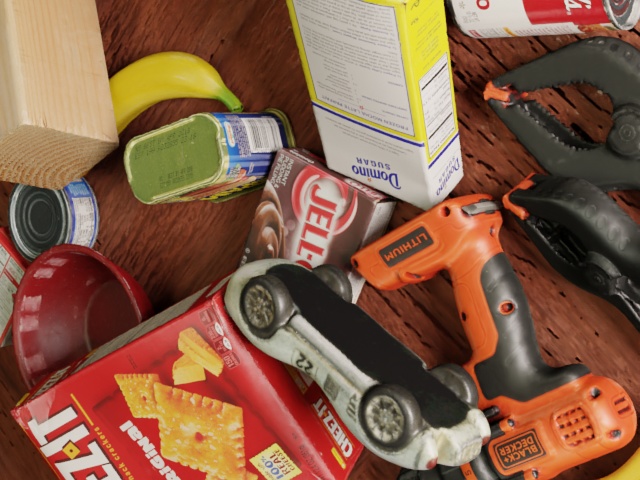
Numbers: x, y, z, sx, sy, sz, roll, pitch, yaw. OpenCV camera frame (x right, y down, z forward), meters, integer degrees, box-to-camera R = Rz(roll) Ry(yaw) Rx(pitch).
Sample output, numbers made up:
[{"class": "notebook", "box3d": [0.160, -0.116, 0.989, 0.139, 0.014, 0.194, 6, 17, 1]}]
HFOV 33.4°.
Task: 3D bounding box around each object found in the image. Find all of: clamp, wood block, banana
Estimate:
[{"class": "clamp", "box3d": [0.180, 0.022, 0.630, 0.172, 0.039, 0.120, 40, 151, 42]}, {"class": "clamp", "box3d": [0.194, -0.073, 0.620, 0.210, 0.036, 0.165, 30, 120, 32]}, {"class": "wood block", "box3d": [-0.237, -0.156, 0.863, 0.090, 0.090, 0.206, -29, 64, 37]}, {"class": "banana", "box3d": [-0.149, -0.108, 0.865, 0.198, 0.037, 0.069, -17, 80, 36]}]

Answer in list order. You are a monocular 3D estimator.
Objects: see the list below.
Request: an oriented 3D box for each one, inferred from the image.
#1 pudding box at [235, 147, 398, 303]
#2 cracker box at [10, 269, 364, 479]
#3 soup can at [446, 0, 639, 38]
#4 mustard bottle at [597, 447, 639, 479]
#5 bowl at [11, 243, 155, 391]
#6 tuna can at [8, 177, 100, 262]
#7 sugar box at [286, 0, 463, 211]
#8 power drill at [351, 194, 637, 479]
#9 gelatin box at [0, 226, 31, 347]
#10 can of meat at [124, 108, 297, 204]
[{"class": "pudding box", "box3d": [-0.005, 0.001, 0.773, 0.090, 0.039, 0.113, 30, 112, 28]}, {"class": "cracker box", "box3d": [-0.101, 0.140, 0.793, 0.214, 0.072, 0.164, -29, 98, 26]}, {"class": "soup can", "box3d": [0.135, -0.157, 0.640, 0.102, 0.068, 0.068, 4, 97, 36]}, {"class": "mustard bottle", "box3d": [0.182, 0.187, 0.643, 0.192, 0.058, 0.096, -44, 52, 31]}, {"class": "bowl", "box3d": [-0.187, 0.081, 0.902, 0.162, 0.055, 0.162, 4, 97, 35]}, {"class": "tuna can", "box3d": [-0.236, -0.021, 0.939, 0.086, 0.033, 0.086, 4, 97, 35]}, {"class": "sugar box", "box3d": [0.036, -0.103, 0.670, 0.093, 0.048, 0.176, 26, 152, 30]}, {"class": "power drill", "box3d": [0.093, 0.078, 0.702, 0.185, 0.057, 0.188, -32, 78, 36]}, {"class": "gelatin box", "box3d": [-0.289, 0.042, 0.987, 0.073, 0.030, 0.089, 44, 118, 25]}, {"class": "can of meat", "box3d": [-0.082, -0.061, 0.795, 0.102, 0.083, 0.057, -15, 86, 35]}]
